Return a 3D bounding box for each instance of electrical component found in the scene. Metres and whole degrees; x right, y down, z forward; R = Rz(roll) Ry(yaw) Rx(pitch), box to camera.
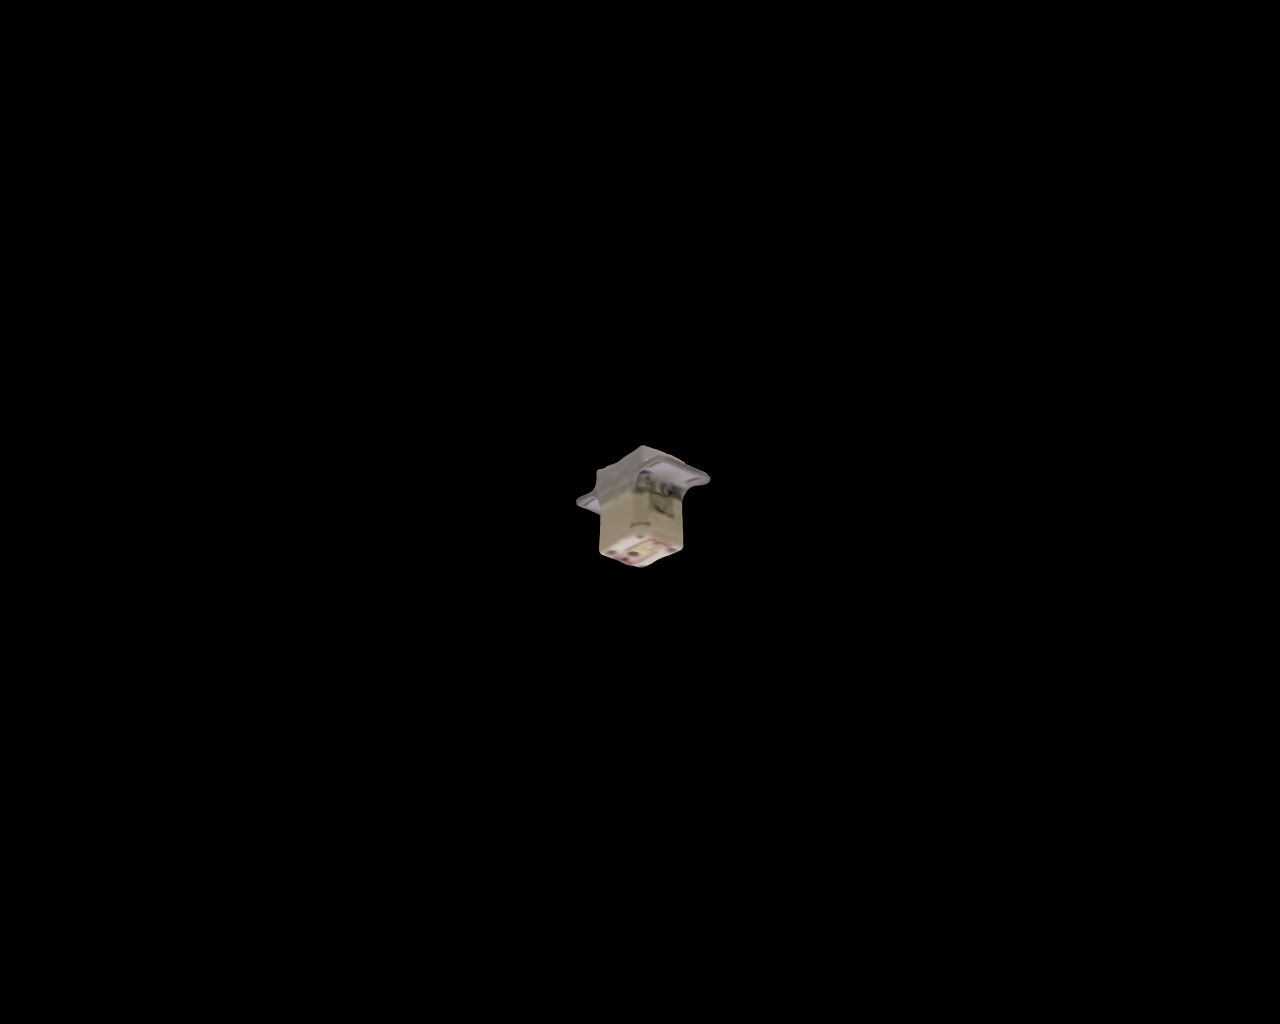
[{"bbox_3d":[0.001,-0.003,0.650,0.042,0.064,0.081,21,-33,-36],"label":"electrical component"}]
